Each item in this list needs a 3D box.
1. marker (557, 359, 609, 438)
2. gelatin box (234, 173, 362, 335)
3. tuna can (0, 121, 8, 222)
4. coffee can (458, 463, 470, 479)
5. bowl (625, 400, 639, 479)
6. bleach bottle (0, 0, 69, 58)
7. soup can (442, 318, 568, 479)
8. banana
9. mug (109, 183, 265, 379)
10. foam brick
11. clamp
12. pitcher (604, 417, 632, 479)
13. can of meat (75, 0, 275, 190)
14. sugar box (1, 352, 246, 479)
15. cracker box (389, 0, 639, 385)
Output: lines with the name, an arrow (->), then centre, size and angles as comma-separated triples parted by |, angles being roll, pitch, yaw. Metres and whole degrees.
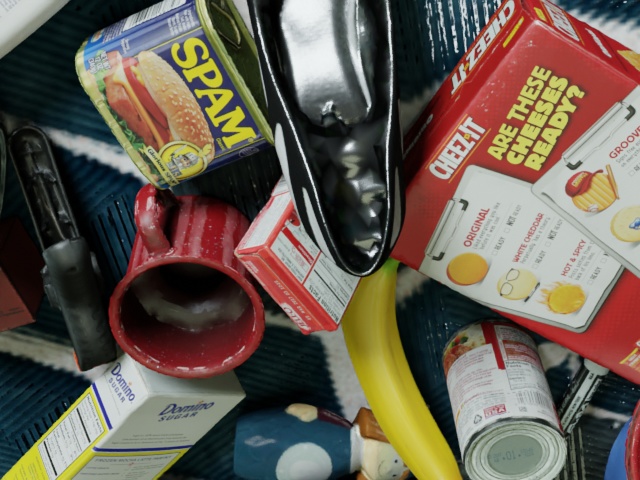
marker -> 0.180, 0.124, 0.770 | 0.020, 0.020, 0.121 | 14, 123, -10
gelatin box -> -0.004, 0.001, 0.645 | 0.030, 0.089, 0.073 | -11, 129, 42
tuna can -> -0.208, -0.031, 0.623 | 0.033, 0.086, 0.086 | 7, 124, -7
coffee can -> 0.127, 0.253, 0.807 | 0.103, 0.103, 0.140 | -11, 124, 7
bowl -> 0.275, 0.139, 0.658 | 0.162, 0.055, 0.162 | 0, 100, 2
bleach bottle -> -0.161, -0.152, 0.557 | 0.251, 0.068, 0.102 | -27, 120, 14
soup can -> 0.121, 0.109, 0.710 | 0.068, 0.102, 0.068 | -1, 123, -2
banana -> 0.050, 0.089, 0.713 | 0.037, 0.070, 0.198 | -27, 113, -24
mug -> -0.083, 0.016, 0.658 | 0.093, 0.081, 0.117 | -19, 122, 12
foam brick -> -0.222, 0.029, 0.684 | 0.078, 0.051, 0.053 | -16, 124, 10
clamp -> -0.150, 0.027, 0.650 | 0.039, 0.120, 0.171 | -17, 128, -8
pitcher -> 0.336, 0.188, 0.752 | 0.242, 0.145, 0.149 | 14, 91, -6
can of meat -> -0.076, -0.086, 0.605 | 0.084, 0.057, 0.102 | -20, 122, 16
sugar box -> -0.142, 0.142, 0.744 | 0.176, 0.048, 0.093 | -46, 148, 23
cracker box -> 0.158, -0.026, 0.638 | 0.213, 0.072, 0.164 | 27, 118, -16
